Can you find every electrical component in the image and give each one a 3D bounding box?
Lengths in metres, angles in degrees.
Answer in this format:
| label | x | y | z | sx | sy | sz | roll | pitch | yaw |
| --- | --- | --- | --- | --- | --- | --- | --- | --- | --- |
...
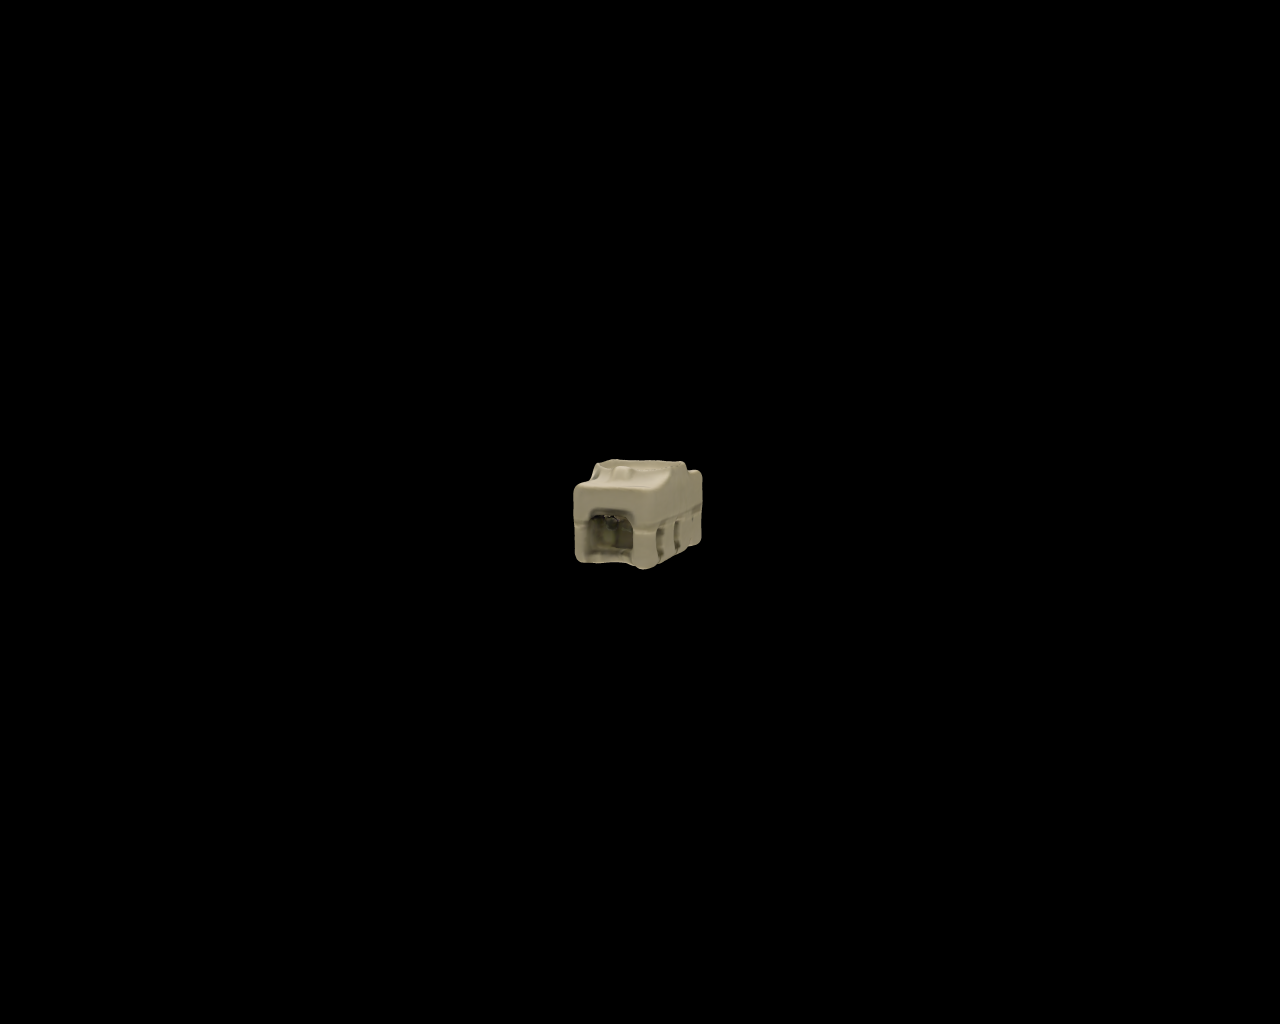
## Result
| label | x | y | z | sx | sy | sz | roll | pitch | yaw |
| --- | --- | --- | --- | --- | --- | --- | --- | --- | --- |
| electrical component | 0.001 | -0.003 | 0.650 | 0.050 | 0.055 | 0.089 | 4 | 10 | 23 |
